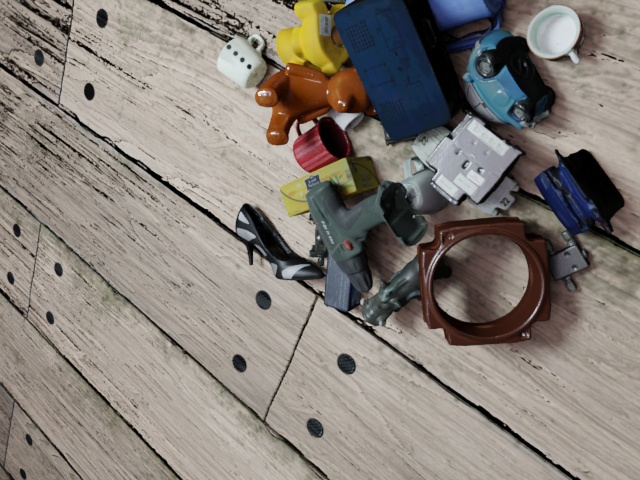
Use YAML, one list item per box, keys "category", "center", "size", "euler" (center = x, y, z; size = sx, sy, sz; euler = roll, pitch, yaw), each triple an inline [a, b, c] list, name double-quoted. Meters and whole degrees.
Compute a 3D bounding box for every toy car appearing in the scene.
- category: "toy car"
  center: [0.247, -0.124, 0.918]
  size: [0.202, 0.056, 0.073]
  euler: [45, 121, 18]
- category: "toy car"
  center: [0.287, -0.241, 0.849]
  size: [0.161, 0.109, 0.103]
  euler: [57, 149, -3]

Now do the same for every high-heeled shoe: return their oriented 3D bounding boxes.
- category: "high-heeled shoe"
  center: [-0.087, 0.002, 1.153]
  size: [0.249, 0.086, 0.145]
  euler: [9, 105, 36]

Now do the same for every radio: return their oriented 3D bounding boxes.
- category: "radio"
  center: [0.130, -0.281, 0.851]
  size: [0.131, 0.073, 0.229]
  euler: [-7, 123, 44]

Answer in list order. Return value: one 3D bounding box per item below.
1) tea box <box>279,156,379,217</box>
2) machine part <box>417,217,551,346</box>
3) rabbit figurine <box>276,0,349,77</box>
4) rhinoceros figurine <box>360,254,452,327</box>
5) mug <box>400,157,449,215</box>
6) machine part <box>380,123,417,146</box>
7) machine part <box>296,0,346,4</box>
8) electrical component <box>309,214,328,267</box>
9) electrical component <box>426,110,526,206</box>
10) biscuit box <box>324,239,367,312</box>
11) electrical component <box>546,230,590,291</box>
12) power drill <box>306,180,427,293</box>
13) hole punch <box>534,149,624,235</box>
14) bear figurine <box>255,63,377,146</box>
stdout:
- category: "tea box"
  center: [0.018, -0.104, 1.052]
  size: [0.170, 0.098, 0.068]
  euler: [-18, 90, 37]
- category: "machine part"
  center: [0.266, 0.067, 0.883]
  size: [0.202, 0.087, 0.200]
  euler: [-5, 98, 6]
- category: "rabbit figurine"
  center: [-0.016, -0.365, 1.027]
  size: [0.173, 0.122, 0.162]
  euler: [14, 118, 46]
- category: "rhinoceros figurine"
  center: [0.157, 0.090, 0.994]
  size: [0.190, 0.112, 0.073]
  euler: [-45, 77, 24]
- category: "mug"
  center: [0.174, -0.092, 0.944]
  size: [0.081, 0.107, 0.109]
  euler: [-10, 97, 33]
- category: "machine part"
  center: [0.139, -0.246, 0.977]
  size: [0.084, 0.039, 0.138]
  euler: [-6, 99, 43]
- category: "machine part"
  center: [-0.012, -0.485, 1.001]
  size: [0.244, 0.079, 0.079]
  euler: [18, 110, 31]
- category: "electrical component"
  center: [-0.002, -0.004, 1.109]
  size: [0.045, 0.078, 0.102]
  euler: [3, 109, 9]
- category: "electrical component"
  center: [0.240, -0.122, 0.858]
  size: [0.115, 0.058, 0.134]
  euler: [46, 114, 17]
- category: "biscuit box"
  center: [0.052, 0.041, 1.083]
  size: [0.063, 0.059, 0.202]
  euler: [14, 107, 29]
- category: "electrical component"
  center: [0.402, 0.034, 0.870]
  size: [0.063, 0.021, 0.094]
  euler: [-31, 82, 34]
- category: "power drill"
  center: [0.086, -0.012, 0.945]
  size: [0.207, 0.086, 0.232]
  euler: [-14, 111, 56]
- category: "hole punch"
  center: [0.379, -0.066, 0.813]
  size: [0.092, 0.116, 0.142]
  euler: [-35, 80, 42]
- category: "bear figurine"
  center: [0.003, -0.243, 0.943]
  size: [0.196, 0.132, 0.120]
  euler: [6, 137, 15]
